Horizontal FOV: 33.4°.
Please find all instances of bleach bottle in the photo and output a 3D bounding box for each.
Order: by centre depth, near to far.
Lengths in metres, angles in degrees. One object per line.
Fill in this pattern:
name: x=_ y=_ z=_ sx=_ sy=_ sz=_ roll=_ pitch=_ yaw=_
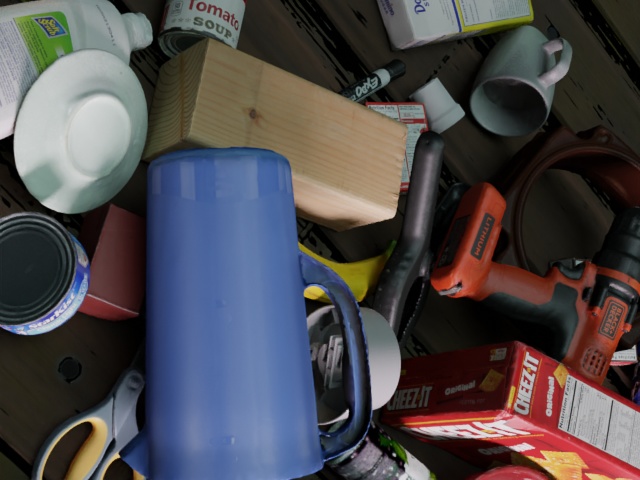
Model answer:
bleach bottle: x=-0.231 y=-0.124 z=0.804 sx=0.250 sy=0.068 sz=0.102 roll=-26 pitch=99 yaw=-39

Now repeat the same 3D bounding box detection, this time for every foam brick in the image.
foam brick: x=-0.161 y=0.019 z=0.828 sx=0.051 sy=0.053 sz=0.078 roll=26 pitch=67 yaw=-28

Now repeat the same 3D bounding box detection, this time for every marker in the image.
marker: x=0.041 y=-0.145 z=1.023 sx=0.120 sy=0.020 sz=0.020 roll=-34 pitch=100 yaw=-34

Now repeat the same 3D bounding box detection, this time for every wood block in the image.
wood block: x=-0.035 y=-0.085 z=0.914 sx=0.205 sy=0.090 sz=0.091 roll=20 pitch=70 yaw=-31

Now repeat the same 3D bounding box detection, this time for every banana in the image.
banana: x=-0.003 y=0.020 z=0.936 sx=0.197 sy=0.037 sz=0.069 roll=14 pitch=67 yaw=-46

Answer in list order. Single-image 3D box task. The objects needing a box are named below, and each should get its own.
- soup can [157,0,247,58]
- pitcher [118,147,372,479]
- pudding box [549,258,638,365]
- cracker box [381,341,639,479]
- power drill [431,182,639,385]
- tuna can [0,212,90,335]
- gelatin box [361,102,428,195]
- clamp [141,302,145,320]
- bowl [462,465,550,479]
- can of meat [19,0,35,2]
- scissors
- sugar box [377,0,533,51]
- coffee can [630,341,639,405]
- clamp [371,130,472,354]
soup can: x=-0.096 y=-0.206 z=0.911 sx=0.068 sy=0.069 sz=0.102 roll=21 pitch=70 yaw=-30
pitcher: x=-0.059 y=0.057 z=0.795 sx=0.149 sy=0.145 sz=0.243 roll=1 pitch=85 yaw=-52
pudding box: x=0.293 y=0.078 z=1.140 sx=0.089 sy=0.039 sz=0.113 roll=5 pitch=79 yaw=-33
cracker box: x=0.189 y=0.170 z=0.971 sx=0.213 sy=0.164 sz=0.072 roll=28 pitch=64 yaw=-28
power drill: x=0.208 y=0.022 z=0.972 sx=0.187 sy=0.057 sz=0.184 roll=27 pitch=74 yaw=-10
tuna can: x=-0.211 y=0.025 z=0.774 sx=0.086 sy=0.033 sz=0.086 roll=-3 pitch=70 yaw=9
gelatin box: x=0.070 y=-0.088 z=1.025 sx=0.073 sy=0.030 sz=0.089 roll=-5 pitch=84 yaw=-34
clamp: x=-0.079 y=0.103 z=0.878 sx=0.120 sy=0.039 sz=0.171 roll=-11 pitch=80 yaw=-29
bowl: x=0.146 y=0.274 z=0.971 sx=0.161 sy=0.055 sz=0.162 roll=-6 pitch=102 yaw=-29
can of meat: x=-0.229 y=-0.233 z=0.813 sx=0.102 sy=0.084 sz=0.057 roll=28 pitch=66 yaw=-28
scissors: x=-0.138 y=0.128 z=0.828 sx=0.201 sy=0.016 sz=0.096 roll=-49 pitch=115 yaw=-22
sugar box: x=0.137 y=-0.253 z=1.097 sx=0.175 sy=0.048 sz=0.093 roll=-16 pitch=89 yaw=-33
coffee can: x=0.386 y=0.169 z=1.146 sx=0.102 sy=0.103 sz=0.140 roll=27 pitch=66 yaw=-28
clamp: x=0.092 y=0.016 z=0.988 sx=0.164 sy=0.036 sz=0.210 roll=20 pitch=87 yaw=-67
